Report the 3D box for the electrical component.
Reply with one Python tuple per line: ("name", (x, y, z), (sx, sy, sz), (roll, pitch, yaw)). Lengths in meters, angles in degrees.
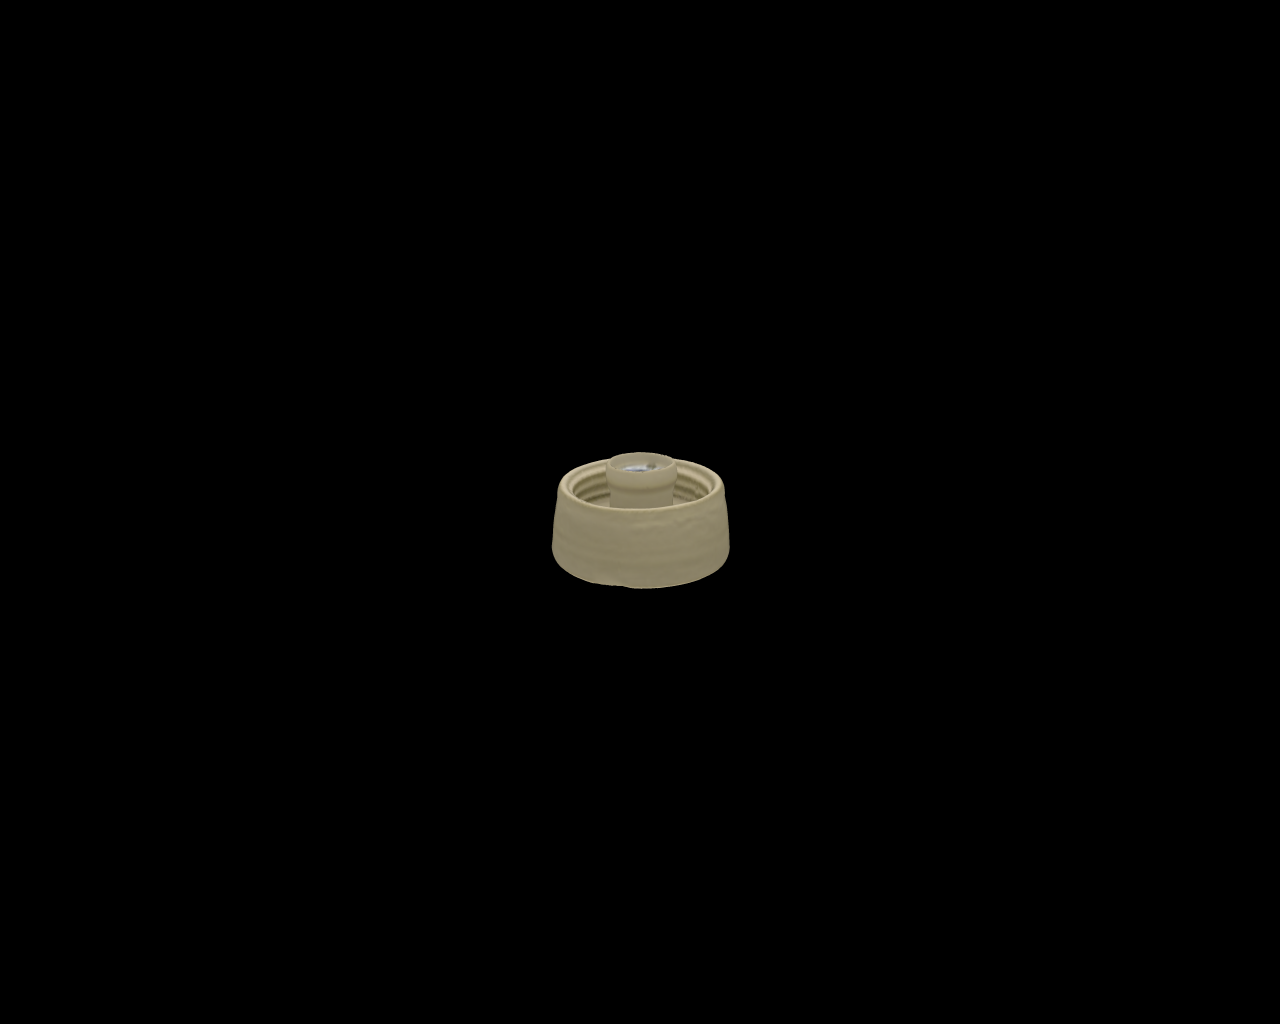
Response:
("electrical component", (0.001, -0.003, 0.650), (0.108, 0.060, 0.108), (0, 21, 0))
